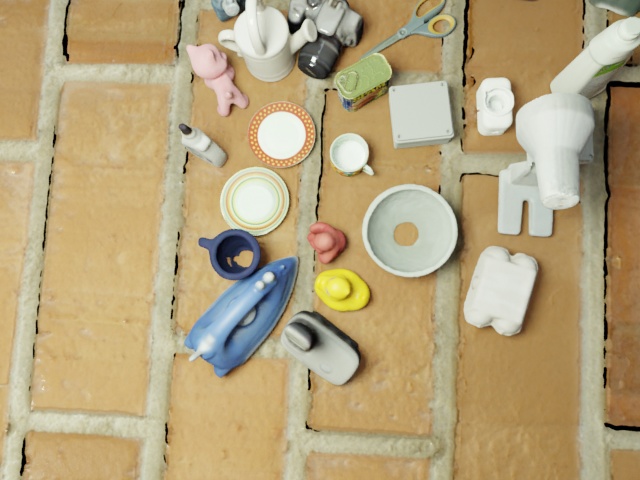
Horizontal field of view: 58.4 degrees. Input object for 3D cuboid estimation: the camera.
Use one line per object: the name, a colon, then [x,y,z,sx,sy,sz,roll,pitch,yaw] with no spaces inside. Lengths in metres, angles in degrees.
camera: [-0.005,-0.385,1.075,0.143,0.101,0.137,24,86,6]

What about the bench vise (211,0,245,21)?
bench vise: [-0.200,-0.522,1.042,0.207,0.220,0.121,43,88,7]

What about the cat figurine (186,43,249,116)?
cat figurine: [-0.194,-0.310,1.071,0.067,0.118,0.128,-29,83,1]

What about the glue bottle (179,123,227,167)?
glue bottle: [-0.220,-0.178,1.031,0.078,0.173,0.037,30,87,7]

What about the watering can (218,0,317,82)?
watering can: [-0.096,-0.372,1.033,0.173,0.194,0.101,-22,83,1]

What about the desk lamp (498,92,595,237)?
desk lamp: [0.380,-0.118,0.967,0.118,0.213,0.203,3,84,4]

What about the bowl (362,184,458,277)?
bowl: [0.161,-0.014,1.039,0.167,0.075,0.167,0,84,4]

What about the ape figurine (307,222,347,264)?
ape figurine: [0.010,0.004,1.038,0.076,0.092,0.078,2,84,4]

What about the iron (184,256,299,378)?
iron: [-0.133,0.120,1.010,0.118,0.141,0.258,40,88,7]

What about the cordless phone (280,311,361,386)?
cordless phone: [-0.002,0.187,0.973,0.147,0.185,0.094,33,87,7]

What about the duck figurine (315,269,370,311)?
duck figurine: [0.039,0.090,1.031,0.104,0.086,0.077,20,86,6]

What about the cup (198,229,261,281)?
cup: [-0.159,0.025,1.045,0.117,0.095,0.092,19,86,6]

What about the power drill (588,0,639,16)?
power drill: [0.555,-0.484,0.997,0.229,0.208,0.076,20,86,6]

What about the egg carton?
egg carton: [0.321,0.090,1.021,0.107,0.069,0.150,16,85,5]
